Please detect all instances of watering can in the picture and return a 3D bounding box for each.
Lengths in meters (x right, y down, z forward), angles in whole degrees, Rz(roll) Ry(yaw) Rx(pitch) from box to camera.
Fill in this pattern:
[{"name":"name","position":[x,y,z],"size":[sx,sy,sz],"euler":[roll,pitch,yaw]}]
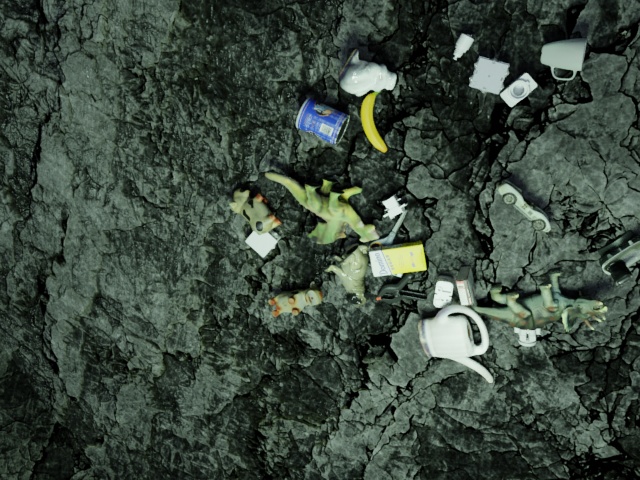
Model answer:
[{"name":"watering can","position":[0.450,0.353,1.712],"size":[0.223,0.106,0.341],"euler":[-8,118,24]}]

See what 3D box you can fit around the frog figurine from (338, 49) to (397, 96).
[{"name":"frog figurine","position":[0.140,-0.479,1.537],"size":[0.159,0.125,0.135],"euler":[32,148,-5]}]

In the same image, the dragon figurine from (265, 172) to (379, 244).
[{"name":"dragon figurine","position":[0.005,-0.086,1.715],"size":[0.411,0.124,0.238],"euler":[14,119,14]}]
